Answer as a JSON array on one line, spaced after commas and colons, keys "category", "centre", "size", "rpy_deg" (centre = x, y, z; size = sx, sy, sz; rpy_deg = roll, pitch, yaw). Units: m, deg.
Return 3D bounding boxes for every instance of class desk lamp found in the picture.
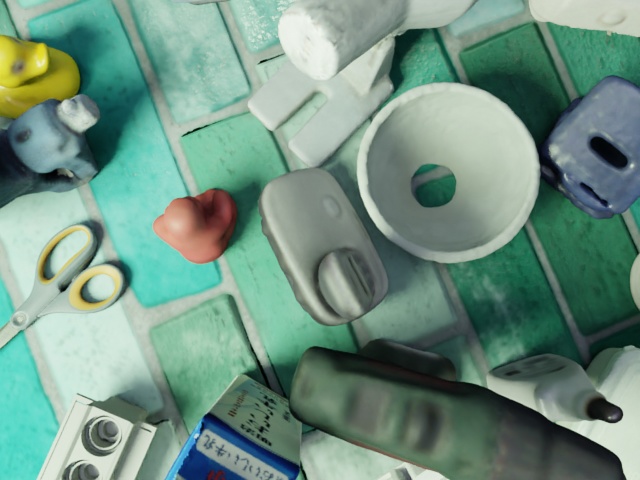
[{"category": "desk lamp", "centre": [0.035, -0.177, 0.485], "size": [0.118, 0.213, 0.203], "rpy_deg": [43, 85, 2]}]

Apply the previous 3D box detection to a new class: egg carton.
[{"category": "egg carton", "centre": [0.285, -0.261, 0.573], "size": [0.150, 0.069, 0.107], "rpy_deg": [6, 85, -2]}]

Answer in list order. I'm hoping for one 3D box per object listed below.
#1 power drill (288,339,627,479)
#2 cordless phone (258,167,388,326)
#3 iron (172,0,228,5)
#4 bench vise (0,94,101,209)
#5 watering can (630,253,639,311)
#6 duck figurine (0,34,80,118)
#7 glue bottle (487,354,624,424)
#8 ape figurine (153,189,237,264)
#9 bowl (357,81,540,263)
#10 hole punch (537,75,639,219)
[{"category": "power drill", "centre": [0.089, 0.136, 0.465], "size": [0.229, 0.208, 0.076], "rpy_deg": [14, 85, -1]}, {"category": "cordless phone", "centre": [0.004, 0.002, 0.484], "size": [0.094, 0.185, 0.147], "rpy_deg": [-31, 87, -4]}, {"category": "iron", "centre": [-0.067, -0.315, 0.528], "size": [0.258, 0.141, 0.119], "rpy_deg": [-12, 86, -3]}, {"category": "bench vise", "centre": [-0.294, -0.074, 0.461], "size": [0.121, 0.219, 0.207], "rpy_deg": [42, 85, 2]}, {"category": "watering can", "centre": [0.365, 0.045, 0.490], "size": [0.101, 0.194, 0.173], "rpy_deg": [16, 85, 0]}, {"category": "duck figurine", "centre": [-0.290, -0.160, 0.535], "size": [0.104, 0.086, 0.077], "rpy_deg": [-10, 86, -3]}, {"category": "glue bottle", "centre": [0.204, 0.131, 0.488], "size": [0.078, 0.173, 0.037], "rpy_deg": [-15, 86, -3]}, {"category": "ape figurine", "centre": [-0.117, -0.016, 0.527], "size": [0.078, 0.092, 0.076], "rpy_deg": [-3, 86, -2]}, {"category": "bowl", "centre": [0.115, -0.059, 0.548], "size": [0.167, 0.074, 0.167], "rpy_deg": [0, 86, -2]}, {"category": "hole punch", "centre": [0.275, -0.084, 0.548], "size": [0.108, 0.091, 0.101], "rpy_deg": [39, 85, 1]}]
